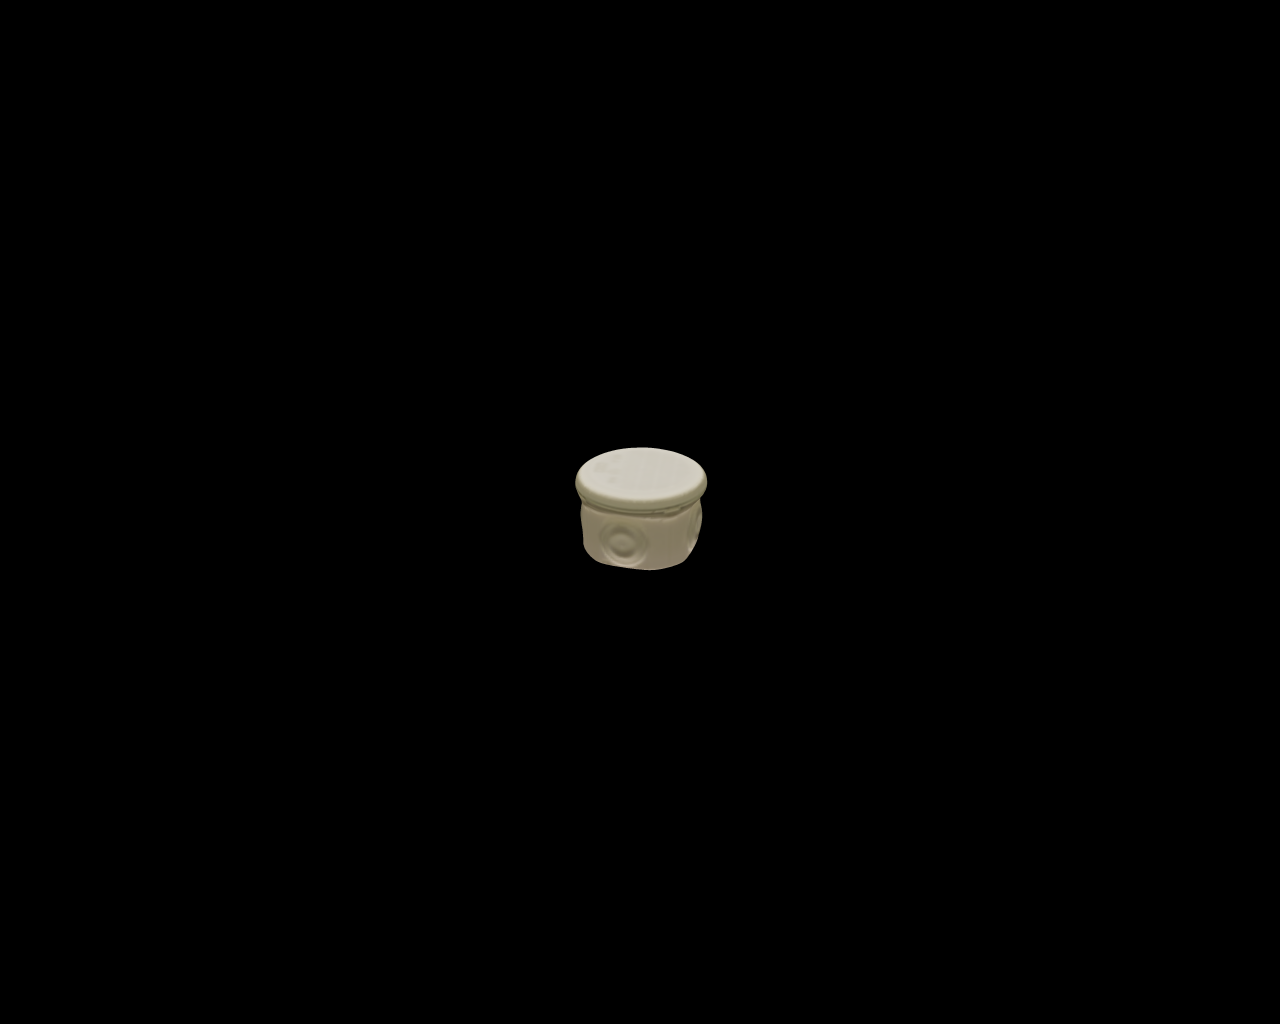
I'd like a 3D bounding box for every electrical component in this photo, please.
[{"bbox_3d":[0.001,-0.003,0.650,0.080,0.050,0.080,0,27,0],"label":"electrical component"}]
